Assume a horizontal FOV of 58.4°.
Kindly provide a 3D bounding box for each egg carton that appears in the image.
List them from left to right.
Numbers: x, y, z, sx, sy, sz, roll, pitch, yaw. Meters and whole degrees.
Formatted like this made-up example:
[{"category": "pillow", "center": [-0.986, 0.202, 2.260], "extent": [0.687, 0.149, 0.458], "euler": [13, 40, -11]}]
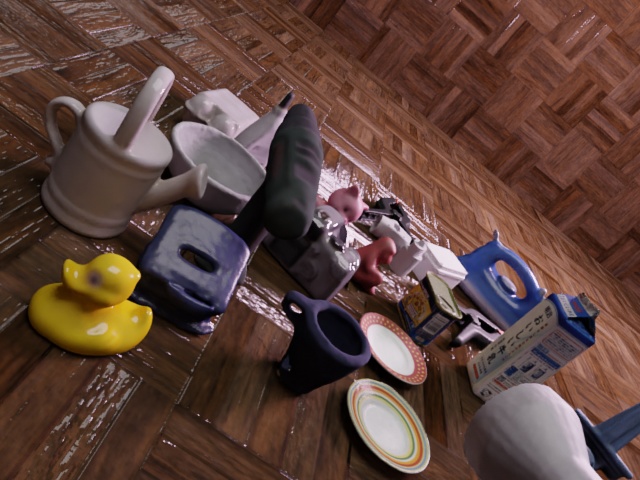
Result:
[{"category": "egg carton", "center": [-0.172, -0.210, 1.006], "extent": [0.107, 0.069, 0.150], "euler": [41, 24, -1]}]

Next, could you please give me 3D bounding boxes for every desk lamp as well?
[{"category": "desk lamp", "center": [0.194, 0.276, 0.561], "extent": [0.118, 0.213, 0.203], "euler": [30, 26, -25]}]

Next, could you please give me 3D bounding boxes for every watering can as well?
[{"category": "watering can", "center": [-0.204, -0.099, 0.618], "extent": [0.173, 0.194, 0.100], "euler": [23, 30, -35]}]

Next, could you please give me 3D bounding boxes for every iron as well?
[{"category": "iron", "center": [0.423, 0.107, 1.281], "extent": [0.258, 0.141, 0.119], "euler": [50, 25, 17]}]

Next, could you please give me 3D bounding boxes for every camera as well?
[{"category": "camera", "center": [0.008, 0.003, 0.880], "extent": [0.143, 0.100, 0.137], "euler": [47, 24, 11]}]

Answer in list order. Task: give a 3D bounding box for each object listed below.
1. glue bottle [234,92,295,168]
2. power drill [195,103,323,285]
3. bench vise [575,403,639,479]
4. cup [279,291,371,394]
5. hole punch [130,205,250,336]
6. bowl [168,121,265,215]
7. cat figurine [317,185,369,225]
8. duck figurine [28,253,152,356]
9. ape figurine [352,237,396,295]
[{"category": "glue bottle", "center": [-0.093, -0.170, 0.929], "extent": [0.078, 0.173, 0.037], "euler": [8, 40, -52]}, {"category": "power drill", "center": [-0.070, -0.053, 0.724], "extent": [0.076, 0.208, 0.229], "euler": [30, 26, -25]}, {"category": "bench vise", "center": [0.438, 0.311, 0.862], "extent": [0.121, 0.219, 0.208], "euler": [49, 25, 15]}, {"category": "cup", "center": [-0.014, 0.122, 0.654], "extent": [0.118, 0.095, 0.092], "euler": [42, 24, 0]}, {"category": "hole punch", "center": [-0.138, 0.032, 0.623], "extent": [0.109, 0.091, 0.101], "euler": [33, 25, -19]}, {"category": "bowl", "center": [-0.154, -0.089, 0.823], "extent": [0.168, 0.074, 0.167], "euler": [34, 25, -18]}, {"category": "cat figurine", "center": [0.018, -0.063, 0.985], "extent": [0.128, 0.117, 0.067], "euler": [35, 25, -15]}, {"category": "duck figurine", "center": [-0.193, 0.051, 0.514], "extent": [0.105, 0.086, 0.077], "euler": [25, 29, -33]}, {"category": "ape figurine", "center": [0.092, 0.034, 0.966], "extent": [0.076, 0.092, 0.078], "euler": [41, 24, -2]}]
